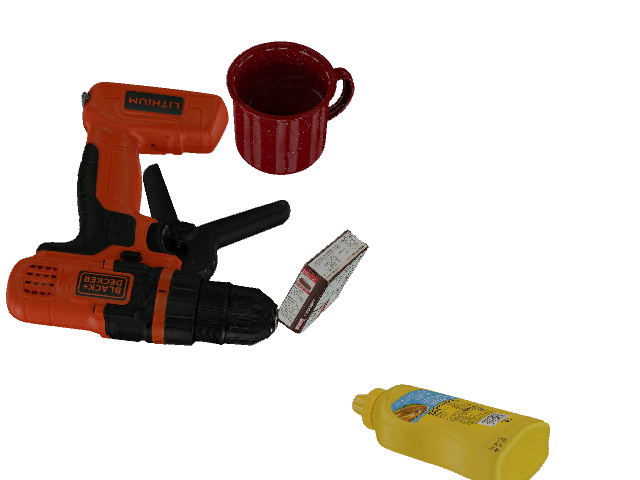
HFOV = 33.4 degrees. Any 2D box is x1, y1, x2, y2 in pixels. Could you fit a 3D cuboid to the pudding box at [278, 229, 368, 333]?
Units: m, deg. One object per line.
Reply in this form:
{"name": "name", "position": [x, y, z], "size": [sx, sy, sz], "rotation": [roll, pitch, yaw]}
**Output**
{"name": "pudding box", "position": [0.002, 0.047, 1.241], "size": [0.039, 0.090, 0.113], "rotation": [35, 33, 9]}

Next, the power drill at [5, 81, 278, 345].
{"name": "power drill", "position": [-0.114, -0.017, 0.755], "size": [0.184, 0.187, 0.057], "rotation": [7, -28, -3]}

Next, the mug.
{"name": "mug", "position": [-0.024, -0.116, 0.932], "size": [0.117, 0.093, 0.081], "rotation": [-23, -32, -19]}

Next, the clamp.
{"name": "clamp", "position": [-0.146, -0.005, 1.066], "size": [0.165, 0.036, 0.209], "rotation": [20, 40, 17]}

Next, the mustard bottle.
{"name": "mustard bottle", "position": [0.110, 0.176, 1.001], "size": [0.192, 0.058, 0.096], "rotation": [12, 19, 38]}
